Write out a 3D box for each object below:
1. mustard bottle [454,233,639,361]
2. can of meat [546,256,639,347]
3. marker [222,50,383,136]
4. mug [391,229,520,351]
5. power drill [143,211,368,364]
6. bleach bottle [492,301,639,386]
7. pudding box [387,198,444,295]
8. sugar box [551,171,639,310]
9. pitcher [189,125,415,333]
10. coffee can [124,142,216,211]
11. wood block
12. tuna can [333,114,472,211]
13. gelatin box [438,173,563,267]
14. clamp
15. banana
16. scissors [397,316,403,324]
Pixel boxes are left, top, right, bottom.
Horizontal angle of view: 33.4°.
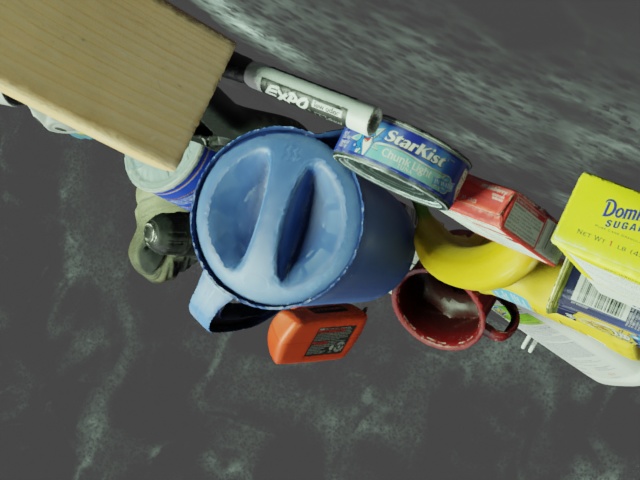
[{"bbox_3d":[0.192,0.038,0.902,0.192,0.058,0.096,24,-177,29],"label":"mustard bottle"},{"bbox_3d":[0.212,0.040,0.765,0.084,0.057,0.102,23,178,14],"label":"can of meat"},{"bbox_3d":[-0.017,-0.094,0.661,0.121,0.020,0.020,25,178,24],"label":"marker"},{"bbox_3d":[0.135,0.049,0.998,0.117,0.081,0.093,33,135,9],"label":"mug"},{"bbox_3d":[-0.057,0.035,1.010,0.184,0.057,0.188,-1,-141,-43],"label":"power drill"},{"bbox_3d":[0.230,0.066,1.087,0.250,0.068,0.103,31,160,-20],"label":"bleach bottle"},{"bbox_3d":[0.056,-0.001,1.092,0.113,0.090,0.039,27,-143,-10],"label":"pudding box"},{"bbox_3d":[0.190,0.016,0.583,0.093,0.048,0.176,25,-179,24],"label":"sugar box"},{"bbox_3d":[-0.006,0.001,0.871,0.149,0.145,0.242,-5,173,17],"label":"pitcher"},{"bbox_3d":[-0.114,-0.076,1.088,0.103,0.103,0.140,24,178,39],"label":"coffee can"},{"bbox_3d":[-0.167,-0.127,0.629,0.205,0.091,0.090,26,178,-30],"label":"wood block"},{"bbox_3d":[0.052,-0.051,0.687,0.086,0.034,0.086,26,178,1],"label":"tuna can"},{"bbox_3d":[0.121,-0.019,0.737,0.073,0.030,0.089,26,178,42],"label":"gelatin box"},{"bbox_3d":[-0.074,-0.092,0.848,0.209,0.036,0.165,14,171,-34],"label":"clamp"},{"bbox_3d":[0.122,0.008,0.861,0.037,0.069,0.198,-20,-164,-21],"label":"banana"},{"bbox_3d":[0.151,0.055,1.138,0.096,0.016,0.201,23,-151,24],"label":"scissors"}]
